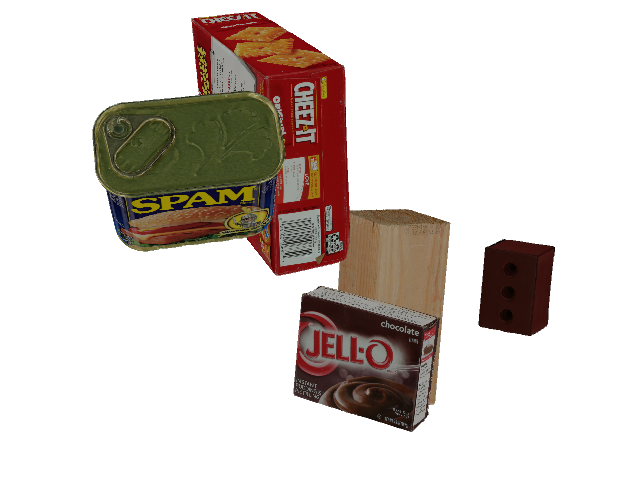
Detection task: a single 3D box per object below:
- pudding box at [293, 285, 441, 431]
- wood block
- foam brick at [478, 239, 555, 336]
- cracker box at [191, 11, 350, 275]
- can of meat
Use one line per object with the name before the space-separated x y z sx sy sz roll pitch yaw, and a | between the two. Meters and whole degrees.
pudding box | 0.036 0.093 0.863 0.114 0.090 0.039 12 19 25
wood block | 0.076 0.074 1.187 0.090 0.206 0.091 -2 13 -28
foam brick | 0.181 0.043 0.984 0.053 0.078 0.051 9 15 28
cracker box | -0.044 -0.090 0.897 0.072 0.164 0.214 -10 26 -17
can of meat | -0.074 -0.036 0.610 0.102 0.057 0.084 -7 -22 -8
